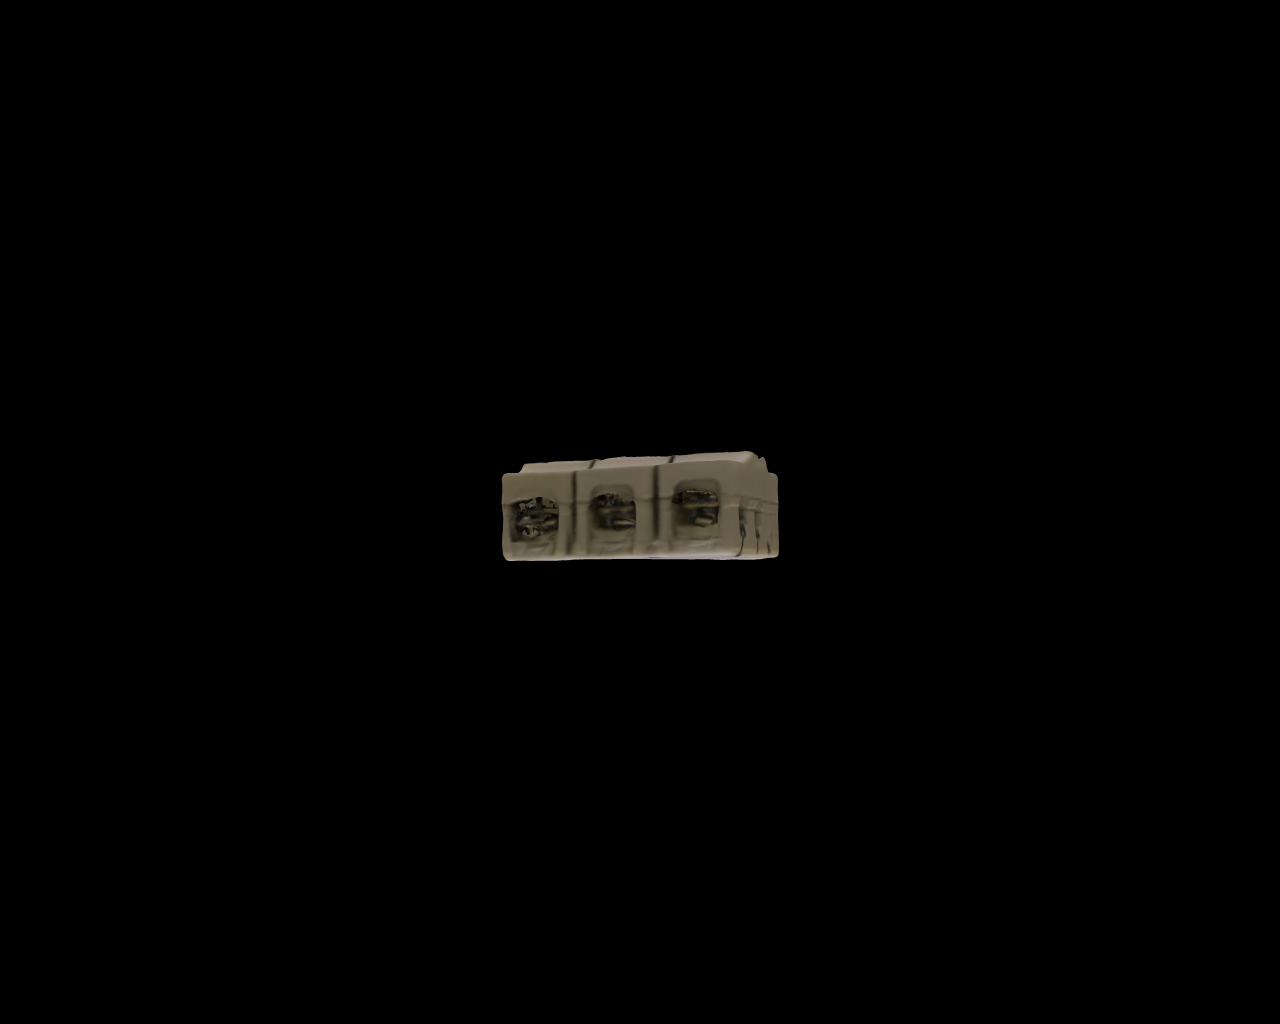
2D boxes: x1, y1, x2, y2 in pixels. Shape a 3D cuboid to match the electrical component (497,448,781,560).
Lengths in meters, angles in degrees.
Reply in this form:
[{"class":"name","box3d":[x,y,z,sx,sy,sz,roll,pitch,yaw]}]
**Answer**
[{"class":"electrical component","box3d":[0.001,-0.003,0.650,0.150,0.061,0.089,-1,-3,23]}]
